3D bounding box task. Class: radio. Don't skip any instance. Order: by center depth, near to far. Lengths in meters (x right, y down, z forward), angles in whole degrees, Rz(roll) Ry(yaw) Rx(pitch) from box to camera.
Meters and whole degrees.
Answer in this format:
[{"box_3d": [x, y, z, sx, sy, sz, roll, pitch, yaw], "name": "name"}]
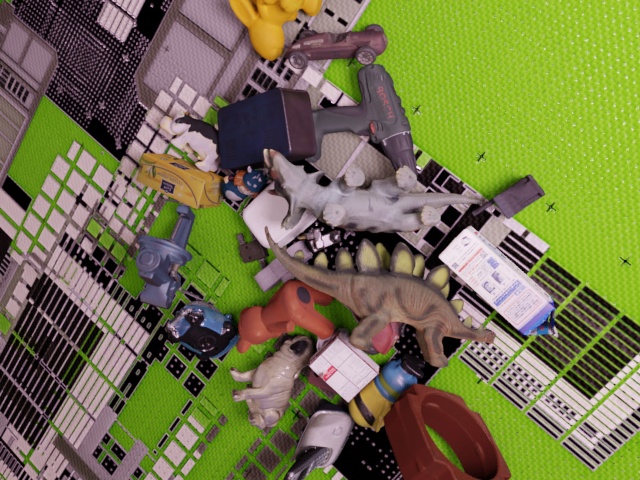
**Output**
[{"box_3d": [-0.112, -0.213, 1.060, 0.230, 0.073, 0.131, -3, 94, 46], "name": "radio"}]

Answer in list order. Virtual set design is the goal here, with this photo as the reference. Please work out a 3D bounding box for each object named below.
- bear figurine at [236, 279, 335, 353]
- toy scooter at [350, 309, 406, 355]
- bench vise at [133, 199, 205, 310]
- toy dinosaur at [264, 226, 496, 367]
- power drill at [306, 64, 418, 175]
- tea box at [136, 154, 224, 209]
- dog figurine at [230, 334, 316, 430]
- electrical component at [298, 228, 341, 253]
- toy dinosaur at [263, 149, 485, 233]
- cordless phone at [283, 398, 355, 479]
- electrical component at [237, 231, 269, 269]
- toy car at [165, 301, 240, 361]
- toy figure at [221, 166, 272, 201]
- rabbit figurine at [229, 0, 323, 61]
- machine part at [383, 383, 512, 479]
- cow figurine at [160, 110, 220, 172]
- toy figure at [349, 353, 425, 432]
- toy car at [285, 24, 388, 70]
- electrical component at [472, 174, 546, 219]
[{"box_3d": [-0.078, 0.166, 1.102, 0.132, 0.120, 0.196, 28, 129, -27], "name": "bear figurine"}, {"box_3d": [0.113, 0.127, 1.055, 0.135, 0.075, 0.184, -31, 80, 18], "name": "toy scooter"}, {"box_3d": [-0.325, 0.025, 1.183, 0.129, 0.223, 0.240, 11, 70, 16], "name": "bench vise"}, {"box_3d": [0.111, 0.102, 0.969, 0.471, 0.105, 0.198, 16, 83, -9], "name": "toy dinosaur"}, {"box_3d": [0.069, -0.205, 1.030, 0.207, 0.086, 0.232, -10, 91, 26], "name": "power drill"}, {"box_3d": [-0.301, -0.131, 1.177, 0.170, 0.098, 0.068, 25, 105, 16], "name": "tea box"}, {"box_3d": [-0.074, 0.303, 1.146, 0.191, 0.121, 0.172, -27, 128, 1], "name": "dog figurine"}, {"box_3d": [-0.002, -0.004, 1.075, 0.078, 0.102, 0.045, -25, 93, 0], "name": "electrical component"}, {"box_3d": [0.084, -0.065, 0.996, 0.405, 0.192, 0.131, 9, 85, -20], "name": "toy dinosaur"}, {"box_3d": [-0.015, 0.412, 1.078, 0.089, 0.184, 0.146, 30, 106, 21], "name": "cordless phone"}, {"box_3d": [-0.147, 0.025, 1.173, 0.063, 0.021, 0.094, -19, 90, 23], "name": "electrical component"}, {"box_3d": [-0.264, 0.188, 1.190, 0.109, 0.161, 0.103, -44, 36, 14], "name": "toy car"}, {"box_3d": [-0.155, -0.113, 1.108, 0.155, 0.064, 0.057, -4, 86, 58], "name": "toy figure"}, {"box_3d": [-0.098, -0.444, 1.053, 0.162, 0.122, 0.173, 29, 125, 9], "name": "rabbit figurine"}, {"box_3d": [0.221, 0.366, 0.952, 0.087, 0.201, 0.202, -53, 32, 23], "name": "machine part"}, {"box_3d": [-0.270, -0.231, 1.168, 0.167, 0.068, 0.098, 42, 103, 9], "name": "cow figurine"}, {"box_3d": [0.130, 0.297, 1.063, 0.089, 0.082, 0.180, 43, 114, 24], "name": "toy figure"}, {"box_3d": [0.028, -0.369, 1.019, 0.202, 0.053, 0.089, 6, 55, 21], "name": "toy car"}, {"box_3d": [0.330, -0.065, 0.943, 0.119, 0.075, 0.048, -37, 82, 17], "name": "electrical component"}]
